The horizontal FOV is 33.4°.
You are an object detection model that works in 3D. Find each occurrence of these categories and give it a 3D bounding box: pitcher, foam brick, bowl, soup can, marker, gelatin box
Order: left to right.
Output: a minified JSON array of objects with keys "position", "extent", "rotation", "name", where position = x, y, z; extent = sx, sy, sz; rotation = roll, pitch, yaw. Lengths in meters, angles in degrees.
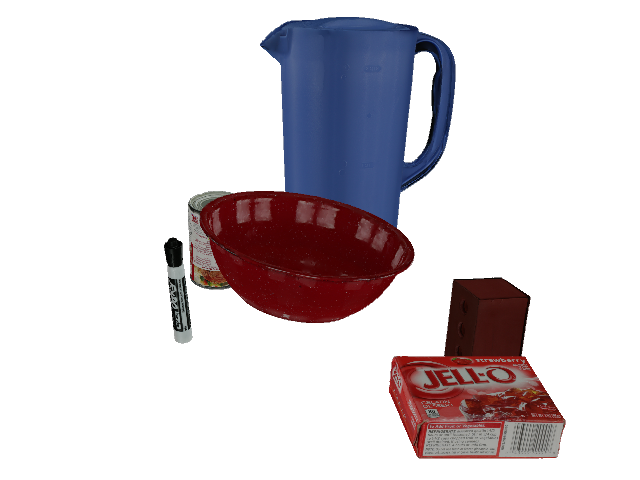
[{"position":[-0.147,0.051,1.098],"extent":[0.020,0.121,0.020],"rotation":[-2,30,1],"name":"marker"},{"position":[-0.126,-0.001,1.293],"extent":[0.068,0.102,0.068],"rotation":[1,26,-1],"name":"soup can"},{"position":[-0.014,0.017,0.797],"extent":[0.162,0.055,0.162],"rotation":[10,21,-4],"name":"bowl"},{"position":[0.034,-0.095,1.043],"extent":[0.149,0.243,0.144],"rotation":[12,19,34],"name":"pitcher"},{"position":[0.092,0.098,0.642],"extent":[0.089,0.030,0.073],"rotation":[2,24,-10],"name":"gelatin box"},{"position":[0.146,0.077,0.943],"extent":[0.051,0.078,0.053],"rotation":[-3,18,-20],"name":"foam brick"}]
